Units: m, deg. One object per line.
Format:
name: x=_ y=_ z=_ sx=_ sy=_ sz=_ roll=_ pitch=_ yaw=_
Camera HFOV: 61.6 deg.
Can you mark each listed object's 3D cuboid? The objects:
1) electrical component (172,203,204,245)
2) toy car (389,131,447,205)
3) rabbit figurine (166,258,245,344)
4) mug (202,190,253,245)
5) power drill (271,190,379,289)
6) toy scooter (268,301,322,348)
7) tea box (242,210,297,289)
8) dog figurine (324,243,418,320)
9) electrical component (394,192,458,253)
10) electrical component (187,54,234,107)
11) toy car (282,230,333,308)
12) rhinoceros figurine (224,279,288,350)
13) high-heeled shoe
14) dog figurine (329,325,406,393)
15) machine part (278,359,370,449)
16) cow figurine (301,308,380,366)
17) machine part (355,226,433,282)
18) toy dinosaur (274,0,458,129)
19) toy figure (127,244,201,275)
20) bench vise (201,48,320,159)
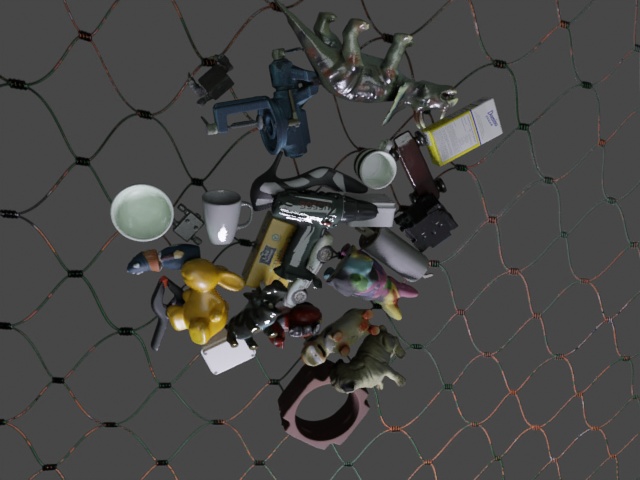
electrical component: x=-0.284 y=-0.032 z=1.168 sx=0.063 sy=0.021 sz=0.094 roll=-45 pitch=114 yaw=2
toy car: x=0.225 y=-0.165 z=1.252 sx=0.089 sy=0.053 sz=0.202 roll=-29 pitch=119 yaw=7
rabbit figurine: x=-0.243 y=0.113 z=1.158 sx=0.162 sy=0.122 sz=0.173 roll=-25 pitch=124 yaw=-34
mug: x=-0.202 y=-0.046 z=1.162 sx=0.109 sy=0.081 sz=0.107 roll=-3 pitch=121 yaw=-22
power drill: x=-0.002 y=-0.003 z=1.153 sx=0.232 sy=0.086 sz=0.207 roll=13 pitch=106 yaw=-17
toy scooter: x=-0.073 y=0.201 z=1.253 sx=0.184 sy=0.135 sz=0.075 roll=-3 pitch=108 yaw=-17
tea box: x=-0.101 y=0.030 z=1.219 sx=0.098 sy=0.068 sz=0.169 roll=17 pitch=105 yaw=-21
dog figurine: x=0.129 y=0.106 z=1.261 sx=0.219 sy=0.191 sz=0.108 roll=32 pitch=92 yaw=-8
electrical component: x=0.259 y=-0.036 z=1.285 sx=0.115 sy=0.058 sz=0.134 roll=-38 pitch=134 yaw=15
electrical component: x=-0.216 y=-0.319 z=1.062 sx=0.102 sy=0.078 sz=0.045 roll=-36 pitch=139 yaw=4
toy car: x=-0.034 y=0.065 z=1.248 sx=0.056 sy=0.074 sz=0.201 roll=27 pitch=100 yaw=-26
rhinoceros figurine: x=-0.137 y=0.163 z=1.180 sx=0.073 sy=0.112 sz=0.190 roll=19 pitch=129 yaw=-37
high-heeled shoe: x=-0.025 y=-0.099 z=1.184 sx=0.249 sy=0.086 sz=0.145 roll=19 pitch=97 yaw=-12
dog figurine: x=0.105 y=0.288 z=1.318 sx=0.190 sy=0.172 sz=0.121 roll=16 pitch=141 yaw=-38
machine part: x=0.008 y=0.420 z=1.384 sx=0.201 sy=0.087 sz=0.201 roll=34 pitch=97 yaw=-23
cow figurine: x=0.036 y=0.236 z=1.314 sx=0.195 sy=0.127 sz=0.085 roll=-33 pitch=102 yaw=-20
machine part: x=0.179 y=0.030 z=1.297 sx=0.243 sy=0.079 sz=0.079 roll=33 pitch=97 yaw=-25
toy dinosaur: x=0.081 y=-0.349 z=1.115 sx=0.405 sy=0.131 sz=0.192 roll=11 pitch=106 yaw=-13
toy figure: x=-0.337 y=0.042 z=1.159 sx=0.154 sy=0.058 sz=0.064 roll=-7 pitch=135 yaw=-17
bench vise: x=-0.115 y=-0.265 z=1.078 sx=0.241 sy=0.129 sz=0.223 roll=-15 pitch=118 yaw=-21
